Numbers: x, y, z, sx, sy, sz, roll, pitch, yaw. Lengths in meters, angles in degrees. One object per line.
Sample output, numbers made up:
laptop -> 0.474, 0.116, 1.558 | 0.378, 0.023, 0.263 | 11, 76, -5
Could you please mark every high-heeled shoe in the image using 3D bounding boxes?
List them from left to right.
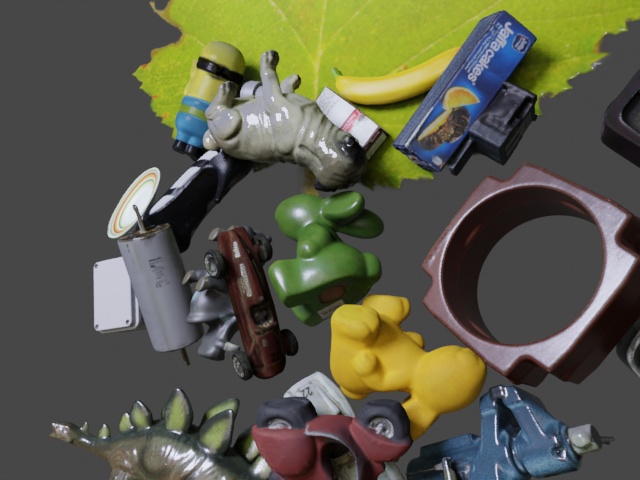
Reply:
high-heeled shoe -> -0.200, -0.070, 0.825 | 0.249, 0.086, 0.145 | -25, 40, 32

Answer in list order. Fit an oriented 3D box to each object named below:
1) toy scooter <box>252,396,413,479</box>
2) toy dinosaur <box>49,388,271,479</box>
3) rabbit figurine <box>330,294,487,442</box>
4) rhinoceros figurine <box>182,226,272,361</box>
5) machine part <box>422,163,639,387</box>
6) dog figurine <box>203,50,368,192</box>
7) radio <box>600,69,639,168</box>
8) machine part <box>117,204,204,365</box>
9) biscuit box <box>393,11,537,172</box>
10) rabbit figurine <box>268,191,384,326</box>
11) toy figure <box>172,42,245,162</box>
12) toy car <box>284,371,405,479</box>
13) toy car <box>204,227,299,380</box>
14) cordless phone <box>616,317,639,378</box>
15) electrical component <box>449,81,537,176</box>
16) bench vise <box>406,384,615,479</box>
toy scooter -> 0.011, 0.242, 0.581 | 0.184, 0.075, 0.135 | -5, 87, 22
toy dinosaur -> -0.155, 0.311, 0.711 | 0.472, 0.105, 0.198 | 16, 83, 13
rabbit figurine -> 0.100, 0.153, 0.618 | 0.173, 0.122, 0.162 | 9, 92, 28
rhinoceros figurine -> -0.128, 0.070, 0.745 | 0.073, 0.112, 0.190 | -3, 62, 51
machine part -> 0.226, 0.037, 0.574 | 0.201, 0.087, 0.201 | -57, 41, 9
dog figurine -> -0.049, -0.118, 0.697 | 0.172, 0.121, 0.190 | -39, 71, 23
radio -> 0.422, -0.173, 0.572 | 0.131, 0.073, 0.229 | 40, 96, 23
machine part -> -0.223, 0.067, 0.759 | 0.079, 0.079, 0.243 | -7, 105, 21
biscuit box -> 0.178, -0.183, 0.672 | 0.059, 0.063, 0.202 | 34, 96, -12
rabbit figurine -> -0.001, -0.002, 0.699 | 0.159, 0.121, 0.170 | -31, 56, 12
toy figure -> -0.167, -0.209, 0.816 | 0.089, 0.082, 0.180 | 14, 81, 59
toy car -> 0.031, 0.254, 0.650 | 0.073, 0.056, 0.202 | -28, 63, -25
toy car -> -0.086, 0.083, 0.698 | 0.053, 0.089, 0.202 | -2, 103, 55
cordless phone -> 0.350, 0.074, 0.496 | 0.089, 0.184, 0.146 | 42, 97, 22
electrical component -> 0.210, -0.124, 0.651 | 0.048, 0.074, 0.119 | 36, 91, 24
bench vise -> 0.195, 0.281, 0.543 | 0.224, 0.128, 0.241 | -23, 48, 25
